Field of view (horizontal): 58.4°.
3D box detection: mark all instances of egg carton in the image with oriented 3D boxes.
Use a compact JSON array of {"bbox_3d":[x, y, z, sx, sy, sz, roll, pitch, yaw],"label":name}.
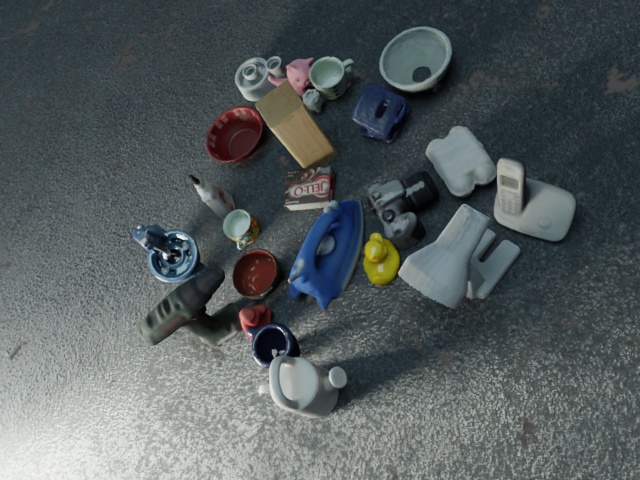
[{"bbox_3d":[0.292,-0.163,1.187,0.107,0.070,0.150,-31,60,8],"label":"egg carton"}]

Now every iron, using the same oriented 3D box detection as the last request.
[{"bbox_3d":[0.011,0.004,1.193,0.118,0.142,0.258,17,76,28],"label":"iron"}]

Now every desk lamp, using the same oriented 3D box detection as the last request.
[{"bbox_3d":[0.252,0.035,1.035,0.117,0.214,0.203,36,85,31],"label":"desk lamp"}]

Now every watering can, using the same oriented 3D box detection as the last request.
[{"bbox_3d":[-0.036,0.268,1.069,0.173,0.195,0.100,-32,59,8],"label":"watering can"}]

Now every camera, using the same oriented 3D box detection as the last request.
[{"bbox_3d":[0.178,-0.077,1.180,0.136,0.101,0.143,-29,60,9],"label":"camera"}]

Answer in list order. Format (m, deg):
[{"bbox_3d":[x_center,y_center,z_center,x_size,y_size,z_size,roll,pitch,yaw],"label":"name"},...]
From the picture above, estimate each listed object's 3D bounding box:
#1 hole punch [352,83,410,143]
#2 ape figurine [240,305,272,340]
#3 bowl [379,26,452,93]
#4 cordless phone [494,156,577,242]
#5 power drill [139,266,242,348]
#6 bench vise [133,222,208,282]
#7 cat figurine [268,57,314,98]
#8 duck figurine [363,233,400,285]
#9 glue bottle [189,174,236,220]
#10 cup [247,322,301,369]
[{"bbox_3d":[0.139,-0.289,1.294,0.100,0.091,0.109,22,78,29],"label":"hole punch"},{"bbox_3d":[-0.140,0.170,1.215,0.076,0.092,0.078,26,80,30],"label":"ape figurine"},{"bbox_3d":[0.225,-0.400,1.315,0.167,0.075,0.167,-9,65,20],"label":"bowl"},{"bbox_3d":[0.388,-0.081,1.043,0.147,0.185,0.094,20,77,29],"label":"cordless phone"},{"bbox_3d":[-0.251,0.152,1.202,0.229,0.209,0.075,-34,59,7],"label":"power drill"},{"bbox_3d":[-0.371,0.021,1.303,0.206,0.220,0.121,16,76,28],"label":"bench vise"},{"bbox_3d":[-0.065,-0.401,1.414,0.127,0.118,0.067,-7,66,20],"label":"cat figurine"},{"bbox_3d":[0.117,0.035,1.167,0.077,0.086,0.104,-5,66,21],"label":"duck figurine"},{"bbox_3d":[-0.254,-0.107,1.335,0.037,0.174,0.078,-26,60,11],"label":"glue bottle"},{"bbox_3d":[-0.091,0.217,1.172,0.117,0.095,0.092,26,80,30],"label":"cup"}]
